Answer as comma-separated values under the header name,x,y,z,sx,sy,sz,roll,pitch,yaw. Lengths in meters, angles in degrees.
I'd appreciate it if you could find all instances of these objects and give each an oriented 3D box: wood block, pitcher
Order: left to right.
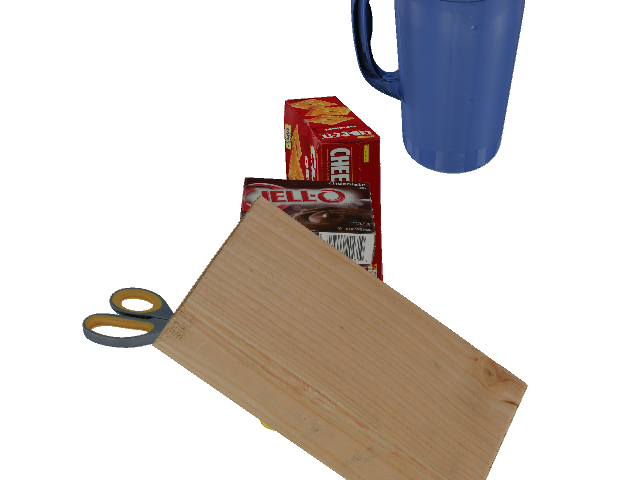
name,x,y,z,sx,sy,sz,roll,pitch,yaw
wood block,0.011,0.078,0.672,0.206,0.090,0.090,35,-32,-5
pitcher,0.128,-0.187,1.091,0.149,0.243,0.144,32,57,28

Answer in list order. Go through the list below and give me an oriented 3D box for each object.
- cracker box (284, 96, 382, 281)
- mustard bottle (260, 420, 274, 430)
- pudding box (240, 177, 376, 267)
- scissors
name,x,y,z,sx,sy,sz,roll,pitch,yaw
cracker box,0.011,-0.057,1.170,0.072,0.164,0.214,-6,20,-9
mustard bottle,-0.035,0.145,1.253,0.096,0.058,0.192,-7,30,-8
pudding box,-0.012,-0.017,0.903,0.113,0.039,0.090,4,32,-4
scissors,-0.127,0.080,1.037,0.201,0.016,0.096,3,32,-3
